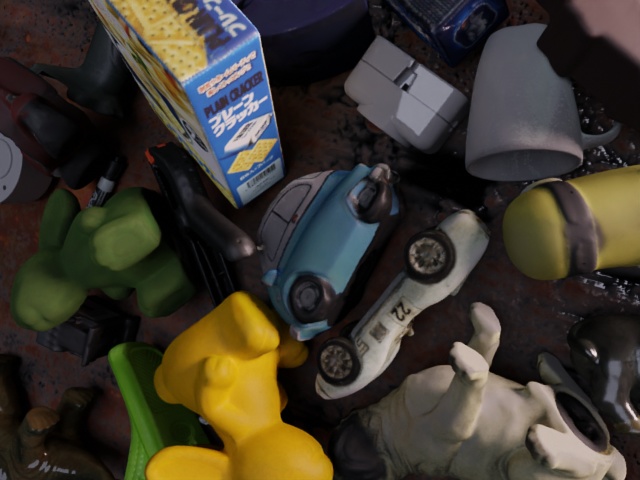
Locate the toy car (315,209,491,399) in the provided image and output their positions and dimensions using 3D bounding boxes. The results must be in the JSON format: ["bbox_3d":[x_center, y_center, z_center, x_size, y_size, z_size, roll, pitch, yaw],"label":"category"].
[{"bbox_3d":[0.066,0.058,0.451,0.056,0.073,0.201,41,106,12],"label":"toy car"}]

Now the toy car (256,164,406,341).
[{"bbox_3d":[-0.001,-0.001,0.459,0.103,0.109,0.161,29,101,17],"label":"toy car"}]

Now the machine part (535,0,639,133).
[{"bbox_3d":[0.238,-0.158,0.352,0.179,0.056,0.179,-1,78,4],"label":"machine part"}]

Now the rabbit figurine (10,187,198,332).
[{"bbox_3d":[-0.234,0.015,0.536,0.170,0.121,0.159,-29,53,-2],"label":"rabbit figurine"}]

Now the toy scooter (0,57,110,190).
[{"bbox_3d":[-0.289,-0.121,0.538,0.135,0.184,0.075,37,78,-6],"label":"toy scooter"}]

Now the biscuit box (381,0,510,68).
[{"bbox_3d":[0.062,-0.230,0.435,0.063,0.059,0.203,-43,64,17],"label":"biscuit box"}]

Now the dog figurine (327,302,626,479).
[{"bbox_3d":[0.113,0.171,0.434,0.172,0.121,0.190,46,121,19],"label":"dog figurine"}]

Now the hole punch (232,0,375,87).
[{"bbox_3d":[-0.016,-0.180,0.456,0.116,0.142,0.092,-40,80,7],"label":"hole punch"}]

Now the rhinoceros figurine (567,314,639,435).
[{"bbox_3d":[0.276,0.074,0.370,0.190,0.073,0.112,-16,74,24],"label":"rhinoceros figurine"}]

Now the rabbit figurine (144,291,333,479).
[{"bbox_3d":[-0.065,0.151,0.448,0.162,0.121,0.173,-33,69,-10],"label":"rabbit figurine"}]

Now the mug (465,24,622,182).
[{"bbox_3d":[0.164,-0.107,0.405,0.110,0.080,0.107,-5,79,28],"label":"mug"}]

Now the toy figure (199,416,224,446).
[{"bbox_3d":[-0.062,0.210,0.519,0.154,0.064,0.057,57,147,17],"label":"toy figure"}]

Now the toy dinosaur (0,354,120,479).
[{"bbox_3d":[-0.403,0.248,0.643,0.472,0.105,0.198,9,98,27],"label":"toy dinosaur"}]

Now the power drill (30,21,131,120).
[{"bbox_3d":[-0.226,-0.248,0.573,0.232,0.086,0.207,35,96,16],"label":"power drill"}]

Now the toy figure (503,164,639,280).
[{"bbox_3d":[0.222,-0.019,0.376,0.180,0.089,0.082,-8,83,26],"label":"toy figure"}]

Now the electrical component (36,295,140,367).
[{"bbox_3d":[-0.272,0.092,0.598,0.119,0.075,0.047,21,100,24],"label":"electrical component"}]
